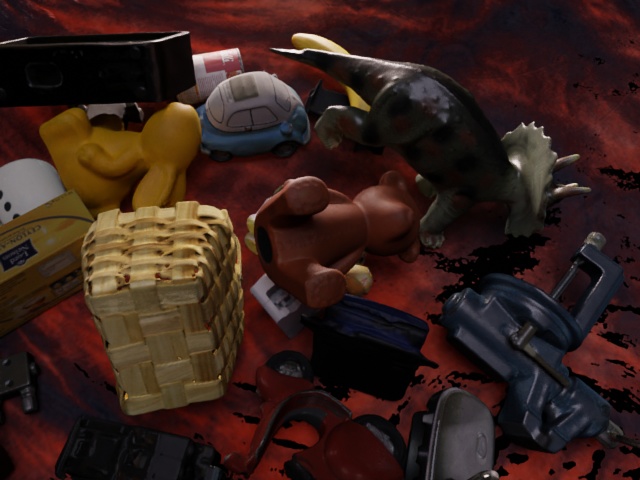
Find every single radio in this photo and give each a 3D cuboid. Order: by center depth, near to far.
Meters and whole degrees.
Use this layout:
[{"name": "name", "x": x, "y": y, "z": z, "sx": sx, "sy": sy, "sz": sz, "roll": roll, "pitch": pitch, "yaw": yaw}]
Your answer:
[{"name": "radio", "x": -0.282, "y": -0.212, "z": 0.662, "sx": 0.230, "sy": 0.073, "sz": 0.131, "roll": -1, "pitch": 25, "yaw": 5}]

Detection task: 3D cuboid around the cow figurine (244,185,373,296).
[{"name": "cow figurine", "x": -0.001, "y": 0.000, "z": 0.651, "sx": 0.167, "sy": 0.068, "sz": 0.098, "roll": 28, "pitch": 58, "yaw": 12}]

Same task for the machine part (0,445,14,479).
[{"name": "machine part", "x": -0.414, "y": 0.235, "z": 0.490, "sx": 0.201, "sy": 0.087, "sz": 0.201, "roll": 37, "pitch": 64, "yaw": 16}]

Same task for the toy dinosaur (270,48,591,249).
[{"name": "toy dinosaur", "x": 0.131, "y": -0.124, "z": 0.620, "sx": 0.404, "sy": 0.192, "sz": 0.131, "roll": 37, "pitch": 49, "yaw": -15}]

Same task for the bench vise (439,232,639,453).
[{"name": "bench vise", "x": 0.258, "y": 0.096, "z": 0.576, "sx": 0.224, "sy": 0.128, "sz": 0.240, "roll": 37, "pitch": 73, "yaw": 18}]

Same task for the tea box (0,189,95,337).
[{"name": "tea box", "x": -0.324, "y": 0.029, "z": 0.601, "sx": 0.170, "sy": 0.098, "sz": 0.068, "roll": -32, "pitch": 67, "yaw": -20}]

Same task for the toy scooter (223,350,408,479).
[{"name": "toy scooter", "x": -0.012, "y": 0.200, "z": 0.519, "sx": 0.184, "sy": 0.075, "sz": 0.135, "roll": 37, "pitch": 45, "yaw": 17}]

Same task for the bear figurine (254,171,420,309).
[{"name": "bear figurine", "x": 0.039, "y": -0.010, "z": 0.540, "sx": 0.196, "sy": 0.132, "sz": 0.120, "roll": -10, "pitch": 94, "yaw": -25}]

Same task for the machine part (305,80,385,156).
[{"name": "machine part", "x": 0.042, "y": -0.174, "z": 0.763, "sx": 0.139, "sy": 0.039, "sz": 0.084, "roll": 30, "pitch": 69, "yaw": 12}]

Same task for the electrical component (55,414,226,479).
[{"name": "electrical component", "x": -0.156, "y": 0.210, "z": 0.498, "sx": 0.134, "sy": 0.114, "sz": 0.058, "roll": 11, "pitch": 63, "yaw": 6}]

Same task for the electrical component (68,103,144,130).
[{"name": "electrical component", "x": -0.301, "y": -0.173, "z": 0.743, "sx": 0.102, "sy": 0.045, "sz": 0.078, "roll": 7, "pitch": 60, "yaw": 2}]

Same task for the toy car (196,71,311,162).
[{"name": "toy car", "x": -0.093, "y": -0.174, "z": 0.721, "sx": 0.162, "sy": 0.102, "sz": 0.109, "roll": -10, "pitch": 61, "yaw": -10}]

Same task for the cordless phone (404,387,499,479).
[{"name": "cordless phone", "x": 0.128, "y": 0.197, "z": 0.477, "sx": 0.089, "sy": 0.184, "sz": 0.146, "roll": 12, "pitch": 62, "yaw": 9}]

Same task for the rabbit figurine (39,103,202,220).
[{"name": "rabbit figurine", "x": -0.221, "y": -0.100, "z": 0.649, "sx": 0.173, "sy": 0.122, "sz": 0.162, "roll": -21, "pitch": 83, "yaw": 6}]

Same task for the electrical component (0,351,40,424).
[{"name": "electrical component", "x": -0.336, "y": 0.148, "z": 0.577, "sx": 0.063, "sy": 0.021, "sz": 0.094, "roll": -19, "pitch": 62, "yaw": -13}]

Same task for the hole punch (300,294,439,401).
[{"name": "hole punch", "x": 0.055, "y": 0.099, "z": 0.573, "sx": 0.142, "sy": 0.115, "sz": 0.092, "roll": 20, "pitch": 54, "yaw": 8}]
